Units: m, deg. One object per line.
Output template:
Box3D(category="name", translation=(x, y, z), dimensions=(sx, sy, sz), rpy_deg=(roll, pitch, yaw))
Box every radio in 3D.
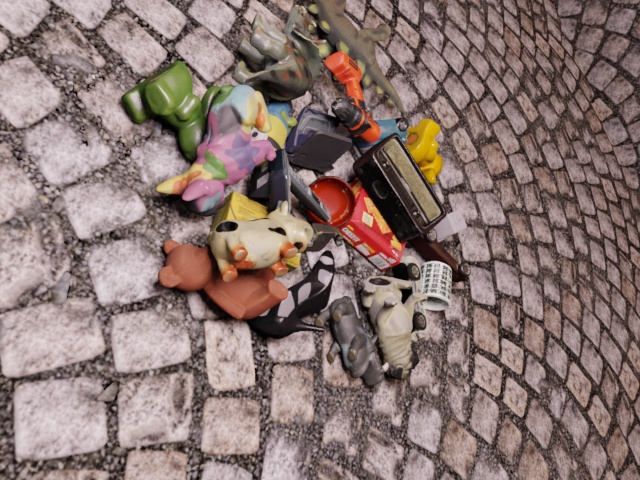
Box3D(category="radio", translation=(0.181, -0.116, 1.219), dimensions=(0.131, 0.073, 0.229), rpy_deg=(-38, 96, -44))

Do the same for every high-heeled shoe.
Box3D(category="high-heeled shoe", translation=(-0.050, 0.097, 1.059), dimensions=(0.145, 0.086, 0.249), rpy_deg=(11, 38, -1))

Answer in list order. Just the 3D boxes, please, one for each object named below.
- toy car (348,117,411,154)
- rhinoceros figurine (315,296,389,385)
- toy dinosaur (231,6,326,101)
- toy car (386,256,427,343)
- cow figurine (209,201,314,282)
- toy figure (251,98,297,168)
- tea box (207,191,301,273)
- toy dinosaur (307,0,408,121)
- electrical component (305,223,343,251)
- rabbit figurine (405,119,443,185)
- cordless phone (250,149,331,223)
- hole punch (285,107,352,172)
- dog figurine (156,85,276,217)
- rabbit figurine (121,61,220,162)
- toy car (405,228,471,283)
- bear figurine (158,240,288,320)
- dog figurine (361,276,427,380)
Box3D(category="toy car", translation=(0.150, -0.246, 1.330), dimensions=(0.161, 0.109, 0.102), rpy_deg=(-15, 99, -34))
Box3D(category="rhinoceros figurine", translation=(0.068, 0.209, 1.094), dimensions=(0.112, 0.073, 0.190), rpy_deg=(-23, 86, -54))
Box3D(category="toy dinosaur", translation=(-0.074, -0.356, 1.112), dimensions=(0.192, 0.131, 0.405), rpy_deg=(23, 38, -20))
Box3D(category="toy car", translation=(0.199, 0.134, 1.225), dimensions=(0.056, 0.074, 0.201), rpy_deg=(21, 59, -48))
Box3D(category="cow figurine", translation=(-0.095, -0.003, 0.907), dimensions=(0.195, 0.085, 0.127), rpy_deg=(-6, 49, -39))
Box3D(category="toy figure", translation=(-0.102, -0.226, 1.122), dimensions=(0.089, 0.082, 0.180), rpy_deg=(40, 48, -19))
Box3D(category="tea box", translation=(-0.119, -0.008, 1.023), dimensions=(0.169, 0.068, 0.098), rpy_deg=(27, 55, -28))
Box3D(category="toy dinosaur", translation=(0.085, -0.491, 1.380), dimensions=(0.471, 0.105, 0.198), rpy_deg=(42, 57, -7))
Box3D(category="electrical component", translation=(-0.002, -0.003, 1.107), dimensions=(0.102, 0.078, 0.045), rpy_deg=(6, 45, -43))
Box3D(category="rabbit figurine", translation=(0.278, -0.215, 1.419), dimensions=(0.173, 0.122, 0.162), rpy_deg=(33, 54, -50))
Box3D(category="cordless phone", translation=(-0.043, -0.078, 1.045), dimensions=(0.184, 0.089, 0.147), rpy_deg=(42, 17, -24))
Box3D(category="hole punch", translation=(-0.009, -0.219, 1.176), dimensions=(0.142, 0.116, 0.092), rpy_deg=(6, 53, -43))
Box3D(category="dog figurine", translation=(-0.184, -0.149, 0.930), dimensions=(0.219, 0.109, 0.191), rpy_deg=(-43, 138, -37))
Box3D(category="rabbit figurine", translation=(-0.255, -0.229, 0.995), dimensions=(0.170, 0.121, 0.159), rpy_deg=(61, 38, -28))
Box3D(category="toy car", translation=(0.294, 0.035, 1.338), dimensions=(0.202, 0.089, 0.053), rpy_deg=(40, 55, -19))
Box3D(category="bear figurine", translation=(-0.168, 0.053, 0.922), dimensions=(0.195, 0.132, 0.120), rpy_deg=(37, 26, -28))
Box3D(category="dog figurine", translation=(0.144, 0.187, 1.163), dimensions=(0.121, 0.172, 0.190), rpy_deg=(-1, 110, -15))
